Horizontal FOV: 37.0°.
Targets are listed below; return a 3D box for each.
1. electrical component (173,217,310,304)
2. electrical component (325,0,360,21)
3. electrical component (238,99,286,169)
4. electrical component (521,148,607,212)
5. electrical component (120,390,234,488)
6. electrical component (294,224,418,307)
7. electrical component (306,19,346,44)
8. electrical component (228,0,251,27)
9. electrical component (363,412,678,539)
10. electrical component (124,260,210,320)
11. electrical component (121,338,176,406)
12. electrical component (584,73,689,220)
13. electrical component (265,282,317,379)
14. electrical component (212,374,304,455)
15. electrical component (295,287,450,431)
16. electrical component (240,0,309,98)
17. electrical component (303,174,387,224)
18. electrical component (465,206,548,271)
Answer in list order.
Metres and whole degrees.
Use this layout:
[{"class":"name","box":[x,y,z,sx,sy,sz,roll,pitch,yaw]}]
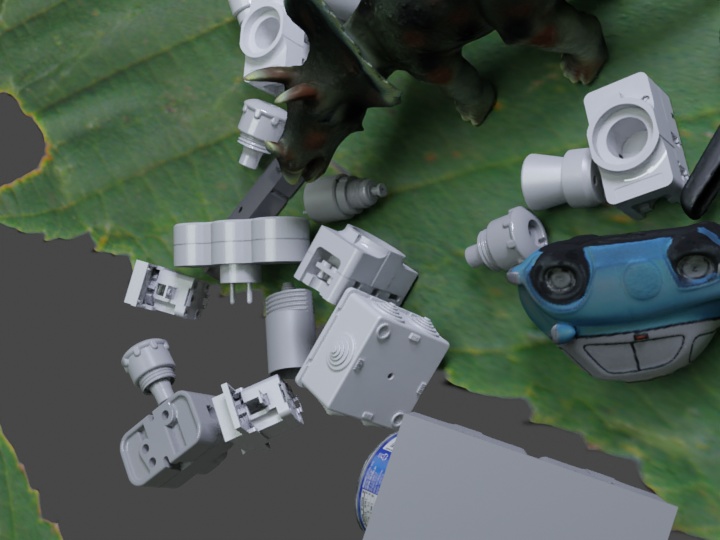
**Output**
[{"class":"electrical component","box":[-0.106,-0.006,0.957,0.138,0.052,0.073,-2,87,31]},{"class":"electrical component","box":[0.006,-0.236,0.948,0.043,0.081,0.043,-163,90,-78]},{"class":"electrical component","box":[-0.095,-0.126,1.006,0.048,0.048,0.062,30,103,37]},{"class":"electrical component","box":[0.156,-0.068,0.812,0.055,0.045,0.045,-3,76,34]},{"class":"electrical component","box":[-0.161,0.154,0.969,0.095,0.059,0.053,-39,59,21]},{"class":"electrical component","box":[0.000,0.000,0.877,0.050,0.089,0.055,34,99,36]},{"class":"electrical component","box":[-0.027,-0.249,0.989,0.043,0.043,0.081,-8,73,34]},{"class":"electrical component","box":[-0.105,-0.253,1.049,0.040,0.040,0.078,-21,84,30]},{"class":"electrical component","box":[0.103,0.176,0.731,0.186,0.060,0.105,18,88,7]},{"class":"electrical component","box":[-0.179,0.021,1.013,0.064,0.081,0.042,16,88,14]},{"class":"electrical component","box":[-0.194,0.099,1.018,0.048,0.048,0.062,-39,65,21]},{"class":"electrical component","box":[0.200,-0.090,0.779,0.050,0.056,0.089,-20,67,30]},{"class":"electrical component","box":[-0.060,0.050,0.935,0.043,0.043,0.081,-17,68,31]},{"class":"electrical component","box":[-0.085,0.122,0.920,0.064,0.081,0.042,-23,64,4]},{"class":"electrical component","box":[0.012,0.073,0.845,0.048,0.100,0.099,38,101,49]},{"class":"electrical component","box":[-0.075,-0.214,1.006,0.050,0.056,0.089,-5,75,35]},{"class":"electrical component","box":[-0.013,-0.064,0.933,0.078,0.040,0.040,-7,74,34]},{"class":"electrical component","box":[0.111,-0.019,0.833,0.062,0.048,0.048,-22,66,37]}]
